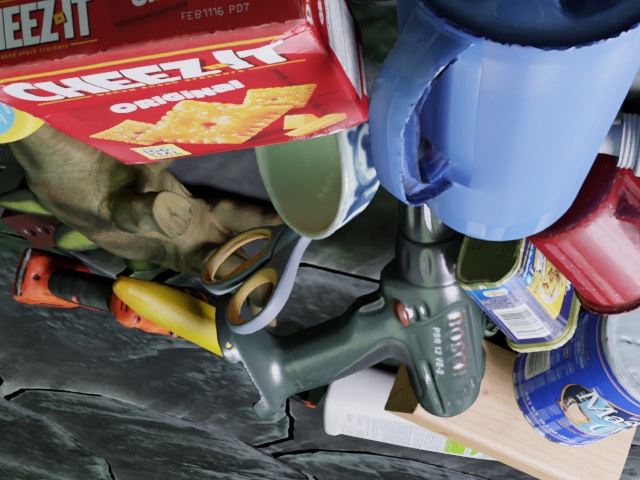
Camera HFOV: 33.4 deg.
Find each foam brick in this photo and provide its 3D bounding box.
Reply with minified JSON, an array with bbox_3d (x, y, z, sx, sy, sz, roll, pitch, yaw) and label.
[{"bbox_3d":[-0.248,-0.030,0.993,0.078,0.051,0.053,-8,141,42],"label":"foam brick"}]

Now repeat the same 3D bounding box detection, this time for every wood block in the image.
[{"bbox_3d":[0.179,0.161,1.000,0.206,0.090,0.091,25,168,-10],"label":"wood block"}]

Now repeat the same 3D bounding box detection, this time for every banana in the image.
[{"bbox_3d":[-0.110,0.079,0.976,0.070,0.037,0.197,9,164,30],"label":"banana"}]

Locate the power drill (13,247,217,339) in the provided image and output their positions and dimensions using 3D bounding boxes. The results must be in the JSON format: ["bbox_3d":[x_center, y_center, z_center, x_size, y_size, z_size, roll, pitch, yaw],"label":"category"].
[{"bbox_3d":[-0.199,0.058,1.082,0.188,0.057,0.184,10,173,26],"label":"power drill"}]

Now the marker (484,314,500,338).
[{"bbox_3d":[0.164,0.055,0.917,0.020,0.020,0.121,21,152,-3],"label":"marker"}]

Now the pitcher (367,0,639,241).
[{"bbox_3d":[0.096,-0.086,0.570,0.149,0.145,0.243,-5,156,2],"label":"pitcher"}]

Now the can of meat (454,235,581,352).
[{"bbox_3d":[0.147,0.016,0.773,0.058,0.102,0.083,-11,137,39],"label":"can of meat"}]

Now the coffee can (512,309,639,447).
[{"bbox_3d":[0.236,0.104,0.869,0.102,0.102,0.140,25,151,-10],"label":"coffee can"}]

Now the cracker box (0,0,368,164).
[{"bbox_3d":[-0.069,-0.099,0.565,0.164,0.072,0.213,-8,173,9],"label":"cracker box"}]

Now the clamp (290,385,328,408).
[{"bbox_3d":[-0.049,0.138,1.177,0.120,0.039,0.171,10,150,21],"label":"clamp"}]

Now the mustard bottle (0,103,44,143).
[{"bbox_3d":[-0.226,-0.107,0.690,0.192,0.058,0.096,-9,118,21],"label":"mustard bottle"}]

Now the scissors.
[{"bbox_3d":[-0.005,0.001,0.771,0.202,0.096,0.016,-27,138,23],"label":"scissors"}]

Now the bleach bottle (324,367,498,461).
[{"bbox_3d":[0.132,0.195,1.141,0.251,0.068,0.102,13,152,8],"label":"bleach bottle"}]

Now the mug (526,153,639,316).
[{"bbox_3d":[0.193,-0.007,0.705,0.081,0.093,0.117,41,173,-26],"label":"mug"}]

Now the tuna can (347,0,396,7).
[{"bbox_3d":[0.027,-0.171,0.588,0.086,0.033,0.086,15,152,8],"label":"tuna can"}]
